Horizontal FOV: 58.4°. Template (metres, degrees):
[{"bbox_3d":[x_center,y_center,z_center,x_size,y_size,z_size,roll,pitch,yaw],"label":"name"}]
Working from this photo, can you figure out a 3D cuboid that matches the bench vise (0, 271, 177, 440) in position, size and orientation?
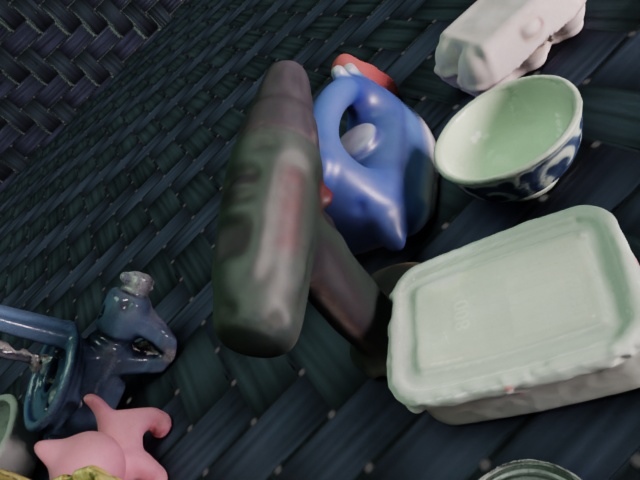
[{"bbox_3d":[-0.286,0.106,0.627,0.121,0.220,0.207,0,53,47],"label":"bench vise"}]

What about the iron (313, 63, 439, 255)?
[{"bbox_3d":[0.037,-0.100,0.576,0.118,0.142,0.258,-19,41,33],"label":"iron"}]

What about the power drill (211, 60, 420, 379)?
[{"bbox_3d":[0.004,0.002,0.438,0.075,0.209,0.229,-19,41,33],"label":"power drill"}]

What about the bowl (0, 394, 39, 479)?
[{"bbox_3d":[-0.396,0.278,0.693,0.167,0.075,0.167,-28,37,24],"label":"bowl"}]

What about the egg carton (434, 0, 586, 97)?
[{"bbox_3d":[0.195,-0.213,0.594,0.150,0.070,0.107,-42,33,4],"label":"egg carton"}]

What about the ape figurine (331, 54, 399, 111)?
[{"bbox_3d":[0.049,-0.192,0.709,0.075,0.092,0.078,5,57,49],"label":"ape figurine"}]

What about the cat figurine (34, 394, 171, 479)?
[{"bbox_3d":[-0.203,0.198,0.532,0.067,0.118,0.127,-37,34,11],"label":"cat figurine"}]
